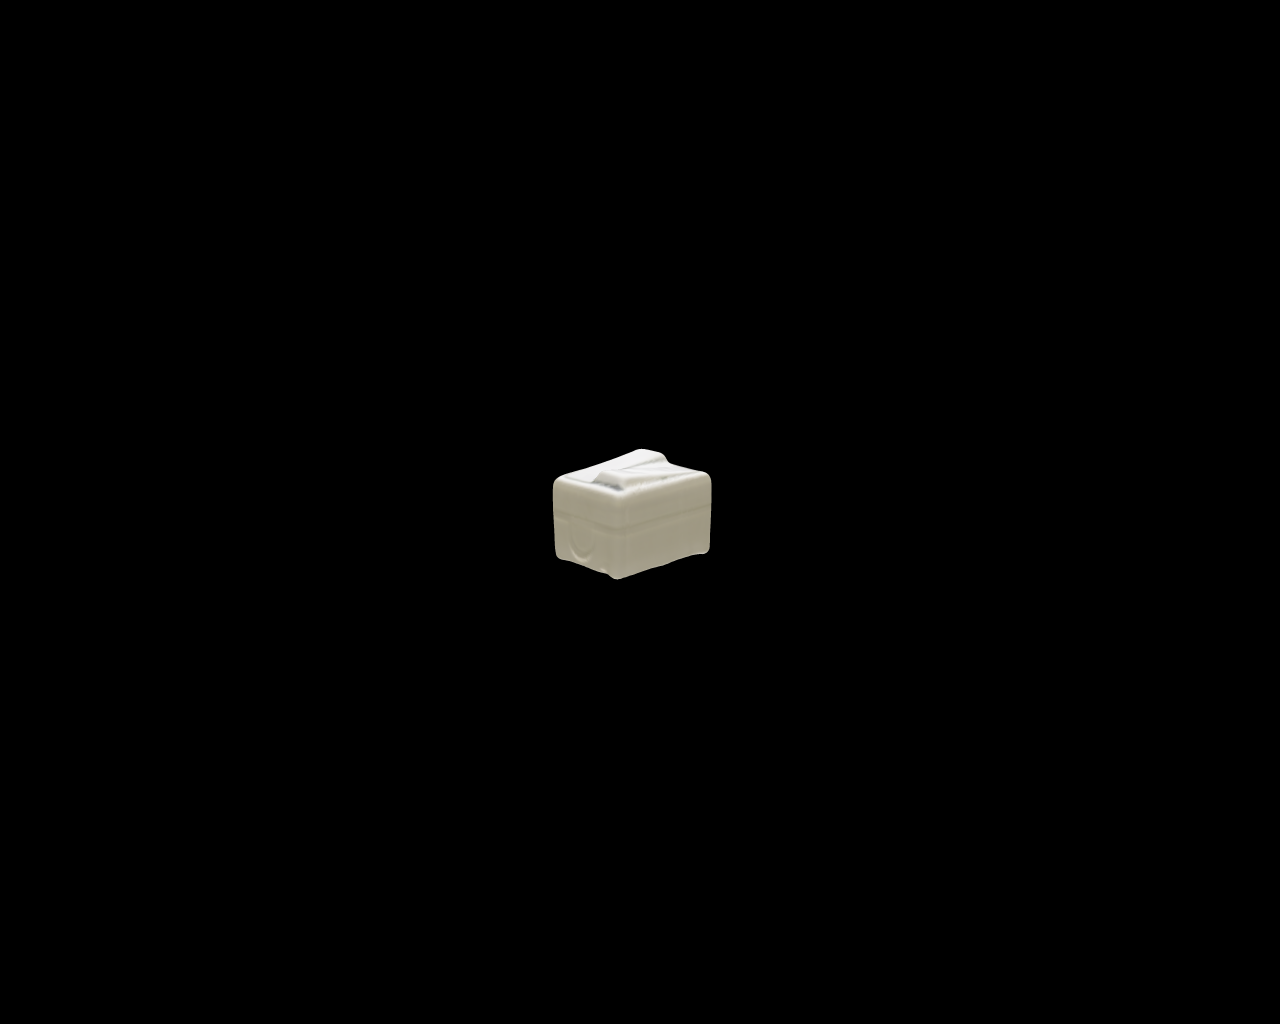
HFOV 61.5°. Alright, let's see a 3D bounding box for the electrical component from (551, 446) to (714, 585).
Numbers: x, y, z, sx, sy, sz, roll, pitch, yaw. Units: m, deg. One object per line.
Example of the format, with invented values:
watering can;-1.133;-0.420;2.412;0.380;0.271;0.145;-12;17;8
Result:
electrical component;0.001;-0.003;0.650;0.096;0.061;0.062;-14;22;-40
